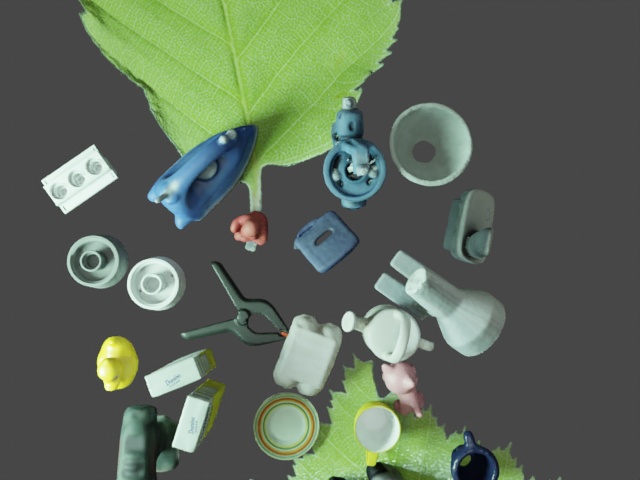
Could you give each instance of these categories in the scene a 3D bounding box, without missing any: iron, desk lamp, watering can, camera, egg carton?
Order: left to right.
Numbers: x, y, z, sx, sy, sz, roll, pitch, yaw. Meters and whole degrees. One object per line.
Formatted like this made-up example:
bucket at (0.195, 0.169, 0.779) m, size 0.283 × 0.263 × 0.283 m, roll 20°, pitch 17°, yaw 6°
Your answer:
iron at (-0.218, -0.146, 1.101) m, size 0.118 × 0.141 × 0.258 m, roll 43°, pitch 86°, yaw 0°
egg carton at (-0.023, 0.227, 1.128) m, size 0.107 × 0.069 × 0.150 m, roll 20°, pitch 86°, yaw -1°
camera at (0.080, 0.501, 1.103) m, size 0.137 × 0.100 × 0.143 m, roll 26°, pitch 86°, yaw -1°
watering can at (0.129, 0.178, 1.075) m, size 0.173 × 0.194 × 0.101 m, roll -5°, pitch 87°, yaw -3°
desk lamp at (0.219, 0.114, 1.073) m, size 0.203 × 0.213 × 0.118 m, roll 34°, pitch 86°, yaw 0°

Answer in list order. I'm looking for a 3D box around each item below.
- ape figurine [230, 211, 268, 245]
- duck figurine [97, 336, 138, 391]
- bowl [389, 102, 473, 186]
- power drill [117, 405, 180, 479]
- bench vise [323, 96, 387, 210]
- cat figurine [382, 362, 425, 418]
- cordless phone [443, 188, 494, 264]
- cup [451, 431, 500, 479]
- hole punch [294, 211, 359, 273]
ape figurine at (-0.135, -0.022, 1.123) m, size 0.078 × 0.092 × 0.076 m, roll 44°, pitch 86°, yaw 0°
duck figurine at (-0.397, 0.240, 1.101) m, size 0.077 × 0.086 × 0.105 m, roll -3°, pitch 87°, yaw -3°
bowl at (0.216, -0.187, 1.157) m, size 0.167 × 0.074 × 0.167 m, roll 0°, pitch 87°, yaw -3°
power drill at (-0.312, 0.407, 1.035) m, size 0.075 × 0.208 × 0.230 m, roll -2°, pitch 87°, yaw -2°
bench vise at (0.054, -0.168, 1.076) m, size 0.121 × 0.219 × 0.207 m, roll -22°, pitch 88°, yaw -3°
cat figurine at (0.165, 0.285, 1.109) m, size 0.067 × 0.117 × 0.128 m, roll -26°, pitch 88°, yaw -3°
cordless phone at (0.309, -0.029, 1.099) m, size 0.094 × 0.185 × 0.148 m, roll 8°, pitch 87°, yaw -2°
cup at (0.289, 0.424, 1.120) m, size 0.091 × 0.095 × 0.118 m, roll -11°, pitch 88°, yaw -3°
hole punch at (0.010, 0.004, 1.130) m, size 0.109 × 0.091 × 0.101 m, roll -41°, pitch 89°, yaw -4°
